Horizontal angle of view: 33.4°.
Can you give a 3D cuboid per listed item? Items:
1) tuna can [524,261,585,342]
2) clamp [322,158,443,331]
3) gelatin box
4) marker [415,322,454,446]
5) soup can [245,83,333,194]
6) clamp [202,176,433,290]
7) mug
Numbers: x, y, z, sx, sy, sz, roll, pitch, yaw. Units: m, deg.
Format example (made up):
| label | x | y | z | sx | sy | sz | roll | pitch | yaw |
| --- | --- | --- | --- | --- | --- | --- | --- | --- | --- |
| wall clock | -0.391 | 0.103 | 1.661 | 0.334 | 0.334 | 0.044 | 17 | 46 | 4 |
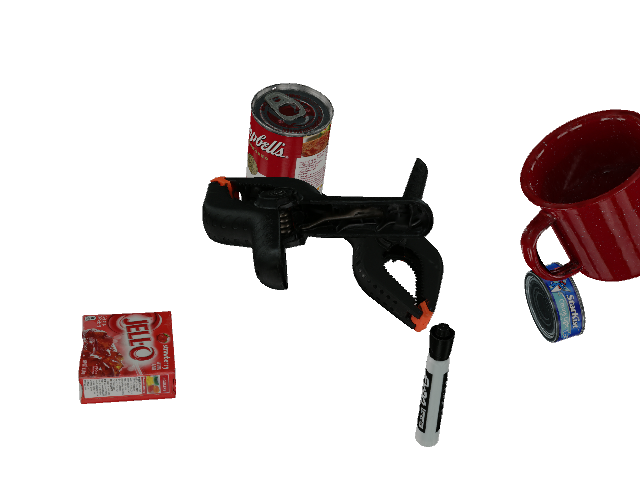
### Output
| label | x | y | z | sx | sy | sz | roll | pitch | yaw |
| --- | --- | --- | --- | --- | --- | --- | --- | --- | --- |
| tuna can | 0.259 | 0.069 | 1.187 | 0.033 | 0.086 | 0.086 | -17 | 2 | -8 |
| clamp | 0.058 | 0.001 | 1.097 | 0.164 | 0.210 | 0.036 | -4 | -36 | -16 |
| gelatin box | -0.153 | 0.090 | 0.846 | 0.073 | 0.030 | 0.089 | -2 | 29 | -8 |
| marker | 0.088 | 0.112 | 0.825 | 0.020 | 0.121 | 0.020 | 2 | 37 | -2 |
| soup can | -0.028 | -0.072 | 0.901 | 0.068 | 0.102 | 0.068 | 4 | 44 | -4 |
| clamp | -0.028 | -0.010 | 0.665 | 0.120 | 0.039 | 0.172 | -17 | 18 | -40 |
| mug | 0.184 | -0.019 | 0.712 | 0.117 | 0.081 | 0.093 | -42 | 33 | -9 |
